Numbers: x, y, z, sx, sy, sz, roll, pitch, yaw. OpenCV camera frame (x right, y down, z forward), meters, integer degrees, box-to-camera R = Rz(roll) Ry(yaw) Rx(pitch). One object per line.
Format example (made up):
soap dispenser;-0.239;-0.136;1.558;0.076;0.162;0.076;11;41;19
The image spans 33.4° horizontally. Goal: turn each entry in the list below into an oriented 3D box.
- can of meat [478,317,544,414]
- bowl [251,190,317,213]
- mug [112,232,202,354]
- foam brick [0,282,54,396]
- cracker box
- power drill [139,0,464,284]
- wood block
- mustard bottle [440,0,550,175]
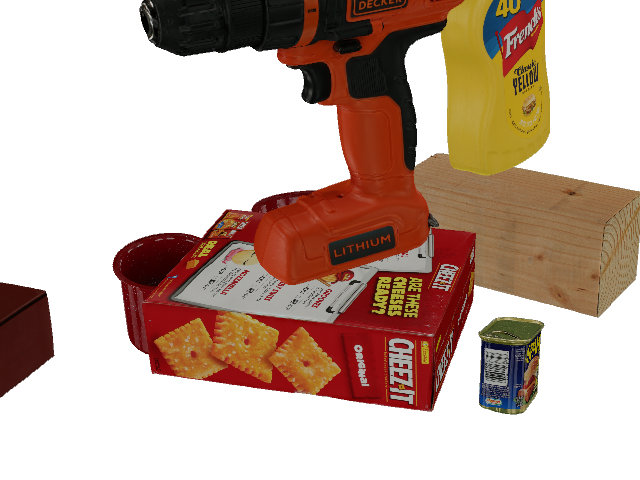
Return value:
can of meat;0.210;0.137;1.180;0.058;0.084;0.102;6;10;23
bowl;0.008;-0.007;1.120;0.162;0.055;0.162;1;17;0
mug;-0.130;0.056;0.954;0.093;0.081;0.117;-18;36;-26
foam brick;-0.226;0.068;0.719;0.053;0.051;0.078;10;28;25
cracker box;-0.002;0.047;0.807;0.214;0.072;0.164;6;28;17
power drill;-0.002;-0.070;0.583;0.184;0.188;0.057;-15;36;-21
wood block;0.177;-0.011;0.979;0.206;0.090;0.090;15;29;33
mustard bottle;0.123;-0.149;0.754;0.058;0.191;0.096;18;39;40
